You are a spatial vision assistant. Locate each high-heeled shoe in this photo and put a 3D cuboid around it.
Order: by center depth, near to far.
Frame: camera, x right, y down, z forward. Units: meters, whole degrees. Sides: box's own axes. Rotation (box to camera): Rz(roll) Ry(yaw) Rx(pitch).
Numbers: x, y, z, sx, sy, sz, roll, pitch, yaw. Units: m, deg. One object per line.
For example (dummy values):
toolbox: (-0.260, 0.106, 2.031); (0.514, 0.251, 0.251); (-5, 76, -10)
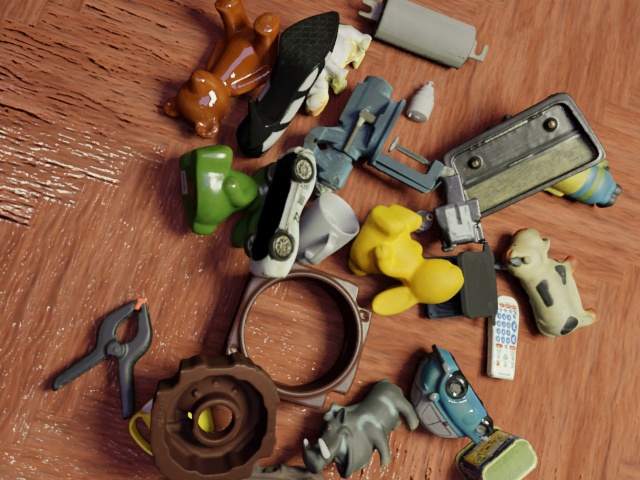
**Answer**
high-heeled shoe: (-0.043, -0.238, 0.851); (0.086, 0.145, 0.249); (37, 73, 15)

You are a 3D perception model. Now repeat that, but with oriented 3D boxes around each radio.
radio: (0.329, -0.136, 0.893); (0.230, 0.073, 0.131); (-27, 86, 16)

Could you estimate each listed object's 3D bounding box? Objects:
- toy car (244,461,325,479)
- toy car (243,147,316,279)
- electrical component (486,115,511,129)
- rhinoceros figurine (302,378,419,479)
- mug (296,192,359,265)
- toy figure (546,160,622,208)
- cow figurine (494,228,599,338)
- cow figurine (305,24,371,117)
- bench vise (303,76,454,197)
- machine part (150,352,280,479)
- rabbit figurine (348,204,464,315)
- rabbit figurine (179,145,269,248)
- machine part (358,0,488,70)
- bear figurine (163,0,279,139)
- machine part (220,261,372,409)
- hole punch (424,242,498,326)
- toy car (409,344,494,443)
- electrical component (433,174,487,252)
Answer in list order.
toy car: (-0.090, 0.345, 0.777); (0.202, 0.089, 0.053); (10, 82, -9)
toy car: (-0.055, -0.041, 0.775); (0.056, 0.074, 0.201); (28, 70, -39)
electrical component: (0.330, -0.184, 0.979); (0.063, 0.021, 0.094); (4, 81, -11)
rhinoceros figurine: (0.059, 0.286, 0.807); (0.190, 0.073, 0.112); (-32, 89, -29)
mug: (-0.002, -0.003, 0.830); (0.080, 0.107, 0.110); (29, 39, -27)
toy figure: (0.455, -0.118, 0.961); (0.180, 0.089, 0.082); (25, 70, -5)
cow figurine: (0.380, 0.072, 0.923); (0.127, 0.085, 0.195); (-19, 87, -20)
cow figurine: (0.005, -0.291, 0.902); (0.098, 0.068, 0.167); (34, 73, 0)
bench vise: (0.098, -0.138, 0.875); (0.241, 0.129, 0.223); (28, 78, -1)
machine part: (-0.140, 0.235, 0.712); (0.179, 0.056, 0.179); (-2, 96, -17)
rabbit figurine: (0.133, 0.044, 0.837); (0.173, 0.122, 0.162); (32, 99, 15)
rabbit figurine: (-0.115, -0.070, 0.823); (0.170, 0.121, 0.159); (-6, 87, -28)
machine part: (0.182, -0.365, 0.947); (0.243, 0.079, 0.079); (18, 78, -10)
bear figurine: (-0.157, -0.265, 0.837); (0.120, 0.131, 0.196); (37, 70, 19)
machine part: (-0.034, 0.141, 0.821); (0.201, 0.087, 0.201); (20, 77, -8)
hole punch: (0.235, 0.077, 0.897); (0.115, 0.092, 0.142); (4, 77, -43)
toy car: (0.197, 0.254, 0.853); (0.103, 0.109, 0.161); (-30, 101, 8)
electrical component: (0.220, -0.044, 0.868); (0.075, 0.048, 0.119); (-16, 90, 11)
